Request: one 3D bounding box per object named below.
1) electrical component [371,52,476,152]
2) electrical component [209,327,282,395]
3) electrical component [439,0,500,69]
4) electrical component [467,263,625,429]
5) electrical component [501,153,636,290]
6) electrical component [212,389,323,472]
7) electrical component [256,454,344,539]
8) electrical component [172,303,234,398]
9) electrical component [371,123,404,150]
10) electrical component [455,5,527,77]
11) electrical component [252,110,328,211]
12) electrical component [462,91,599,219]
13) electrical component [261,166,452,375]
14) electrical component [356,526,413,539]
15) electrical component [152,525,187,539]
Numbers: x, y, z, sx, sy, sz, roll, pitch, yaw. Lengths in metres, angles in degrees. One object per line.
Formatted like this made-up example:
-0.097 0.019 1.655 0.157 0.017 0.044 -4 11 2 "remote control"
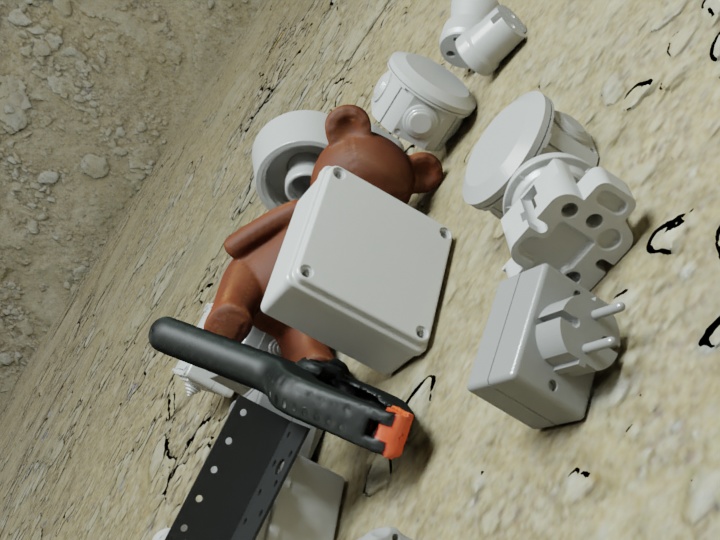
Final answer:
0.051 -0.139 0.883 0.051 0.080 0.080 -57 17 27 "electrical component"
-0.088 0.078 0.942 0.061 0.062 0.096 -65 18 -15 "electrical component"
0.095 -0.207 0.926 0.045 0.045 0.055 -36 30 52 "electrical component"
0.100 0.034 0.523 0.077 0.047 0.065 -27 36 56 "electrical component"
0.109 -0.028 0.582 0.078 0.058 0.057 -51 22 26 "electrical component"
-0.067 0.128 0.807 0.062 0.061 0.096 -44 22 45 "electrical component"
-0.067 0.191 0.714 0.109 0.056 0.108 -45 23 40 "electrical component"
-0.141 0.087 1.075 0.096 0.061 0.062 -64 18 -12 "electrical component"
-0.006 -0.079 0.982 0.095 0.054 0.059 -45 23 40 "electrical component"
0.107 -0.186 0.871 0.046 0.040 0.040 -40 25 32 "electrical component"
-0.053 -0.095 1.059 0.108 0.108 0.060 -49 27 30 "electrical component"
0.104 -0.065 0.664 0.080 0.051 0.080 -51 19 26 "electrical component"
0.000 0.000 0.750 0.056 0.109 0.108 -44 24 49 "electrical component"
0.005 0.165 0.595 0.061 0.035 0.035 -42 25 49 "electrical component"
-0.159 0.243 0.903 0.077 0.044 0.079 -54 19 17 "electrical component"
